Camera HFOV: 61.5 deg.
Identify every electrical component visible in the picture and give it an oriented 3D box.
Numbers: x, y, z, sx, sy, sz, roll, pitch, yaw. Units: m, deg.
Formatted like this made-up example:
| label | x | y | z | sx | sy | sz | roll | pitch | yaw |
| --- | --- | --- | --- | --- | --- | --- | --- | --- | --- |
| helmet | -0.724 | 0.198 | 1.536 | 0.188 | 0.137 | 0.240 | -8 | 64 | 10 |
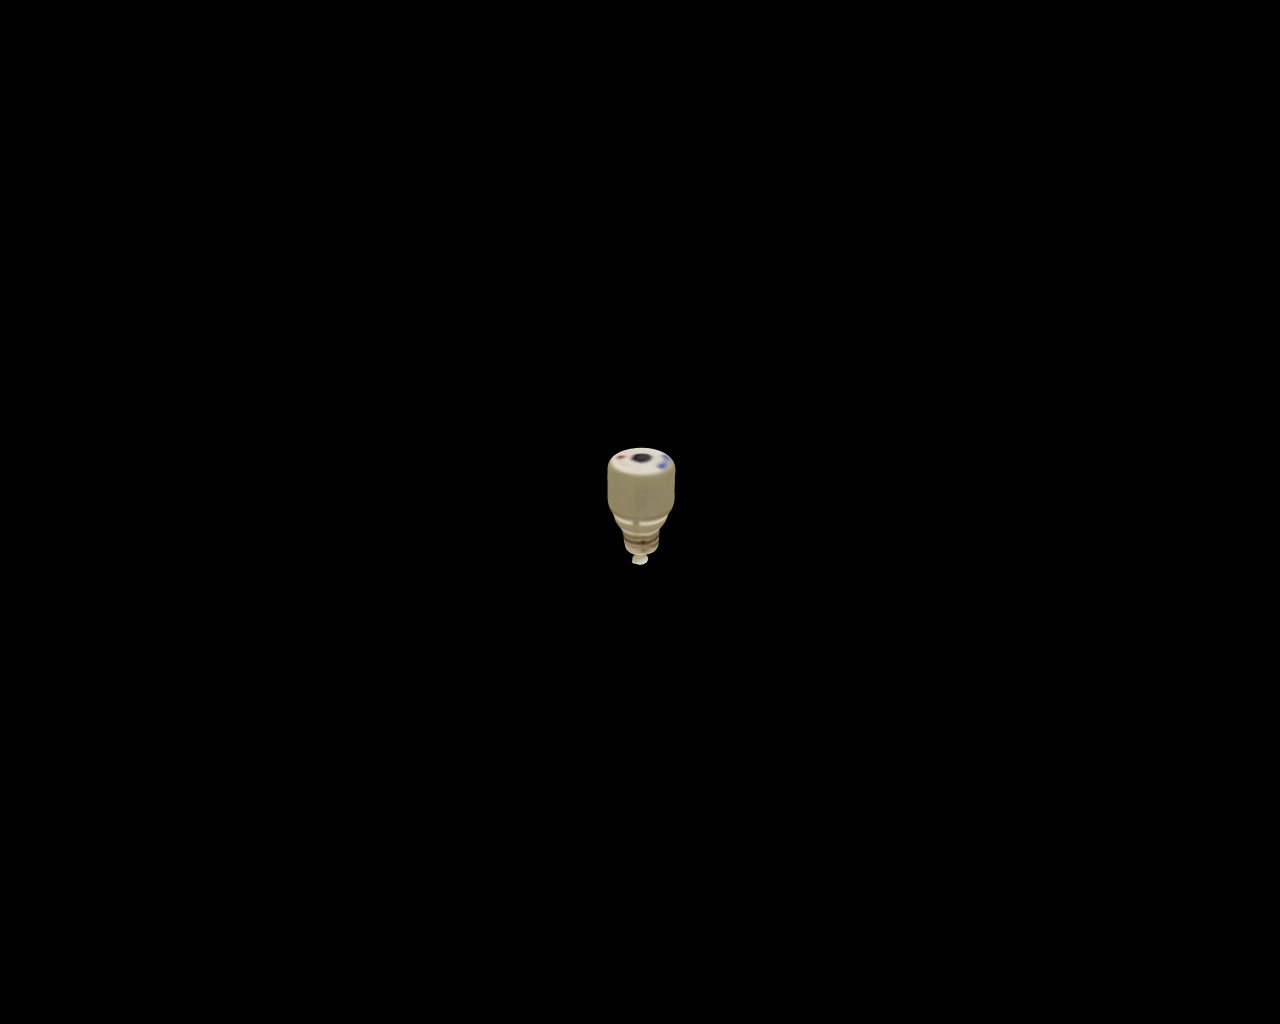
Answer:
| label | x | y | z | sx | sy | sz | roll | pitch | yaw |
| --- | --- | --- | --- | --- | --- | --- | --- | --- | --- |
| electrical component | 0.001 | -0.003 | 0.650 | 0.040 | 0.078 | 0.040 | 0 | 29 | 0 |
